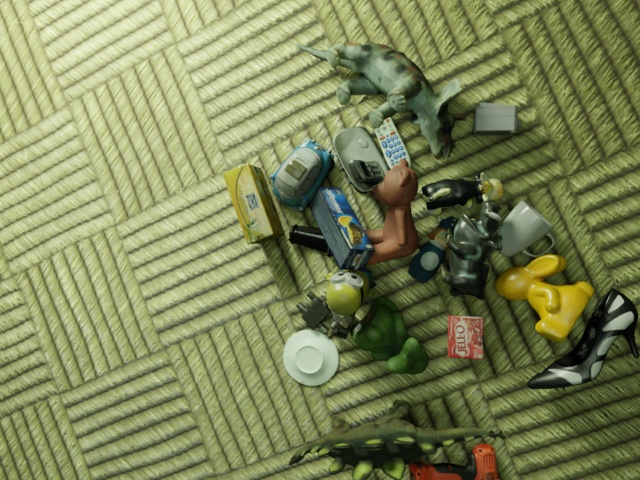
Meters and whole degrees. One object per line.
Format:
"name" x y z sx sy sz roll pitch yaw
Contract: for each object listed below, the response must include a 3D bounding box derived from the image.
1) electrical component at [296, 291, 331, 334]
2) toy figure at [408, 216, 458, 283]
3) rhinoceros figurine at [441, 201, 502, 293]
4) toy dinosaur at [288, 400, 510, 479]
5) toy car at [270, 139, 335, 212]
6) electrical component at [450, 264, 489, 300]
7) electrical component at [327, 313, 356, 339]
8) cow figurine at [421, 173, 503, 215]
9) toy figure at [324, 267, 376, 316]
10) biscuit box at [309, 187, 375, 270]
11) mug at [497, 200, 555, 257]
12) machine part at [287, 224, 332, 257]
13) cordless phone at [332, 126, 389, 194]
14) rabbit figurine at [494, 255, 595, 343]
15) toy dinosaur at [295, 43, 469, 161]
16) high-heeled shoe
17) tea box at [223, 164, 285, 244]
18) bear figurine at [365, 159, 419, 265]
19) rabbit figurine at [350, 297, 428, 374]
"electrical component" -0.007 0.167 1.223 0.063 0.021 0.094 -45 81 10
"toy figure" 0.248 0.019 1.144 0.064 0.058 0.154 28 97 -28
"rhinoceros figurine" 0.304 0.014 1.069 0.112 0.073 0.190 16 98 12
"toy dinosaur" 0.143 0.419 1.106 0.472 0.198 0.105 -18 90 15
"toy car" -0.042 -0.144 1.184 0.109 0.103 0.161 38 101 9
"electrical component" 0.316 0.063 1.131 0.075 0.048 0.119 5 92 12
"electrical component" 0.047 0.183 1.177 0.045 0.102 0.078 19 73 5
"cow figurine" 0.294 -0.101 1.108 0.167 0.098 0.068 -11 83 13
"toy figure" 0.068 0.101 1.124 0.082 0.180 0.089 -13 91 15
"biscuit box" 0.042 -0.028 1.129 0.062 0.059 0.203 -64 37 36
"mug" 0.414 -0.009 1.097 0.109 0.081 0.107 45 112 2
"machine part" -0.002 -0.004 1.212 0.139 0.039 0.084 8 101 11
"cordless phone" 0.072 -0.168 1.114 0.089 0.184 0.146 -28 85 17
"rabbit figurine" 0.439 0.104 1.073 0.173 0.122 0.162 29 106 30
"toy dinosaur" 0.143 -0.339 1.126 0.405 0.192 0.131 48 145 20
"high-heeled shoe" 0.516 0.200 1.074 0.249 0.086 0.145 -22 83 8
"tea box" -0.148 -0.079 1.213 0.068 0.098 0.169 -20 85 12
"bear figurine" 0.143 -0.060 1.109 0.132 0.120 0.195 -8 116 8
"rabbit figurine" 0.167 0.218 1.132 0.170 0.159 0.121 38 90 -6
